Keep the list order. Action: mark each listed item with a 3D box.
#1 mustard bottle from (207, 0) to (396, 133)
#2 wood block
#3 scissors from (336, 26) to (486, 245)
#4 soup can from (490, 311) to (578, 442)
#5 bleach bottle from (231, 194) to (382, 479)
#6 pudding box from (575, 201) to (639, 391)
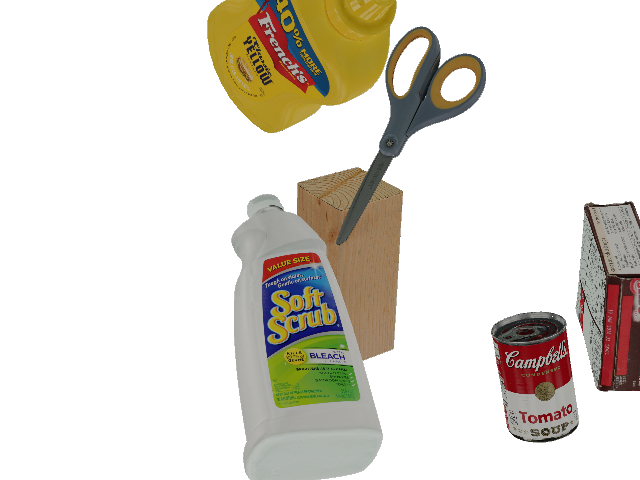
[{"bbox_3d":[-0.007,-0.129,0.670,0.058,0.096,0.192,-29,8,-25],"label":"mustard bottle"},{"bbox_3d":[0.030,0.033,1.242,0.090,0.206,0.090,-16,31,-31],"label":"wood block"},{"bbox_3d":[0.080,-0.085,0.905,0.096,0.202,0.016,10,-10,20],"label":"scissors"},{"bbox_3d":[0.198,0.126,0.984,0.068,0.102,0.068,-11,17,3],"label":"soup can"},{"bbox_3d":[-0.029,0.062,0.831,0.102,0.251,0.068,-1,-43,-18],"label":"bleach bottle"},{"bbox_3d":[0.202,0.036,0.729,0.039,0.090,0.113,0,27,4],"label":"pudding box"}]
